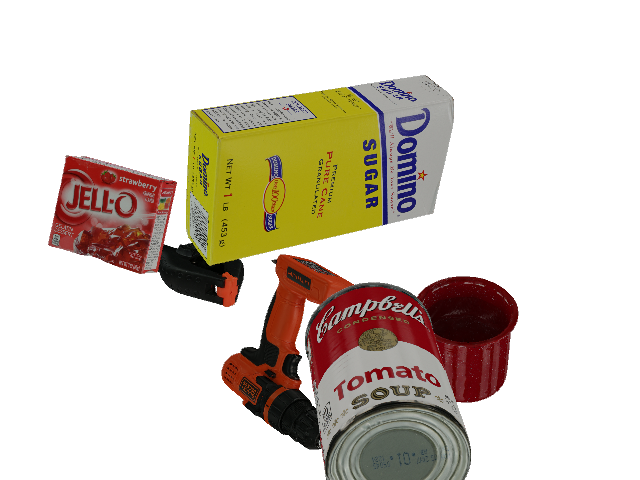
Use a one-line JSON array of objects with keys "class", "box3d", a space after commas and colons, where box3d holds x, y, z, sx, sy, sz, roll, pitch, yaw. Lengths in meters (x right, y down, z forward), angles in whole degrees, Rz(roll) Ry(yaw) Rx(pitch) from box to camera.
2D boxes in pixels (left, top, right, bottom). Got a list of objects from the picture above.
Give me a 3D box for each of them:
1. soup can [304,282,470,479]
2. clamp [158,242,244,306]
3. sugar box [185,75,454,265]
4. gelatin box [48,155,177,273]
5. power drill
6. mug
[{"class": "soup can", "box3d": [0.030, 0.075, 0.517, 0.068, 0.068, 0.102, 0, 29, -6]}, {"class": "clamp", "box3d": [-0.120, 0.019, 1.036, 0.120, 0.039, 0.172, -18, 32, -38]}, {"class": "sugar box", "box3d": [0.001, -0.048, 0.688, 0.176, 0.093, 0.048, -12, 39, -27]}, {"class": "gelatin box", "box3d": [-0.161, -0.021, 0.822, 0.089, 0.073, 0.030, 16, 7, 19]}, {"class": "power drill", "box3d": [-0.026, 0.123, 1.214, 0.057, 0.188, 0.185, 15, 11, -46]}, {"class": "mug", "box3d": [0.130, 0.085, 0.982, 0.093, 0.081, 0.117, -6, 39, -2]}]
